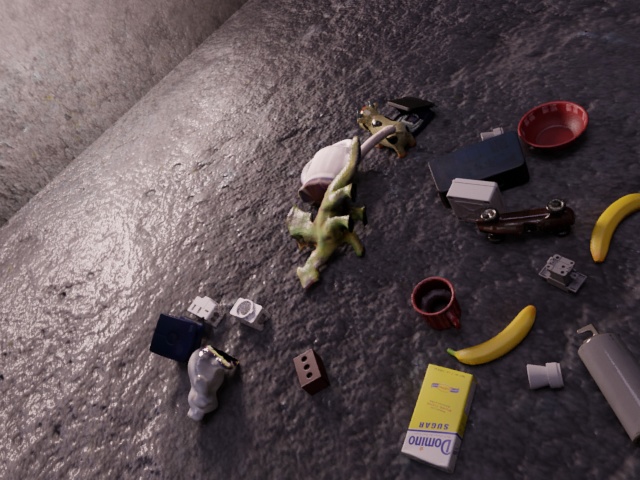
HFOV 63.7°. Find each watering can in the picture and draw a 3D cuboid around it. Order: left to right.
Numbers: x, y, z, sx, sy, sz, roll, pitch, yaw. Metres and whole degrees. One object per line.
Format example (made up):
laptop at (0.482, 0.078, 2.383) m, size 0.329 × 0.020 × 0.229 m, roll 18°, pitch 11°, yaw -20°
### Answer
watering can at (0.059, -0.215, 1.498) m, size 0.345 × 0.102 × 0.229 m, roll -16°, pitch 44°, yaw 43°

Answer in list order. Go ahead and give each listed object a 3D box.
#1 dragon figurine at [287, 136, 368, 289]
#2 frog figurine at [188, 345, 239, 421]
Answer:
dragon figurine at (0.004, -0.069, 1.378) m, size 0.242 × 0.121 × 0.417 m, roll -8°, pitch 68°, yaw 31°
frog figurine at (-0.280, 0.341, 1.237) m, size 0.160 × 0.122 × 0.137 m, roll -55°, pitch 12°, yaw -7°
